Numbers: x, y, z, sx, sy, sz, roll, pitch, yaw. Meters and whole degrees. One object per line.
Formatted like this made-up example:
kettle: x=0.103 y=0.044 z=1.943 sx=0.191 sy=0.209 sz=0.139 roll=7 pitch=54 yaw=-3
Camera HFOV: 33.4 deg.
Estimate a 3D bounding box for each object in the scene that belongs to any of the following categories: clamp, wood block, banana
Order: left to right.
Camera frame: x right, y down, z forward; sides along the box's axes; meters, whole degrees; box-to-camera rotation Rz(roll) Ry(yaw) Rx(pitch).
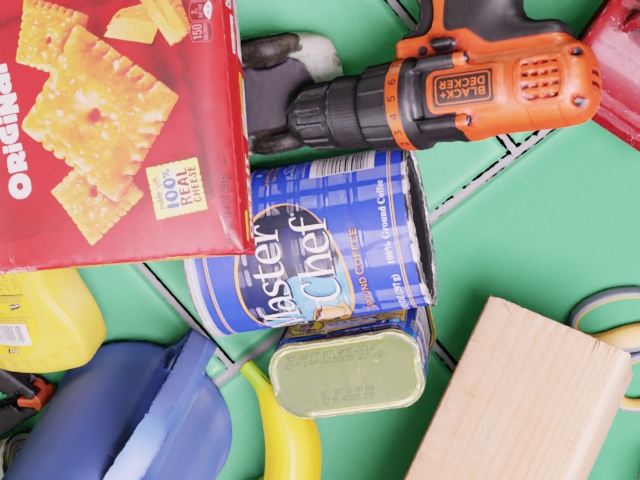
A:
clamp: x=-0.299 y=0.098 z=0.780 sx=0.210 sy=0.036 sz=0.164 roll=-4 pitch=105 yaw=12
banana: x=-0.039 y=0.183 z=0.717 sx=0.070 sy=0.037 sz=0.198 roll=15 pitch=94 yaw=26
wood block: x=0.106 y=0.150 z=0.649 sx=0.091 sy=0.090 sz=0.206 roll=24 pitch=83 yaw=22

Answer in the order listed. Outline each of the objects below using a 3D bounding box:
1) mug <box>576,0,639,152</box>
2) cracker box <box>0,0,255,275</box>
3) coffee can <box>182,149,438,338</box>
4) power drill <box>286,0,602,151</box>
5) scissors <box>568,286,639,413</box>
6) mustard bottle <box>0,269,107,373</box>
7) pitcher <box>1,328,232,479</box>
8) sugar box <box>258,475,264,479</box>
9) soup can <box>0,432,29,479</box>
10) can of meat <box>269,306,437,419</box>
mug: x=0.186 y=-0.100 z=0.601 sx=0.081 sy=0.117 sz=0.093 roll=34 pitch=88 yaw=3
cracker box: x=-0.149 y=-0.064 z=0.595 sx=0.213 sy=0.072 sz=0.164 roll=-4 pitch=88 yaw=2
coffee can: x=-0.004 y=0.001 z=0.667 sx=0.140 sy=0.102 sz=0.103 roll=-9 pitch=106 yaw=11
power drill: x=0.062 y=-0.144 z=0.600 sx=0.185 sy=0.057 sz=0.187 roll=-3 pitch=88 yaw=27
scissors: x=0.264 y=0.065 z=0.689 sx=0.202 sy=0.016 sz=0.096 roll=-2 pitch=108 yaw=10
mustard bottle: x=-0.210 y=-0.002 z=0.694 sx=0.096 sy=0.058 sz=0.191 roll=3 pitch=127 yaw=22
pitcher: x=-0.137 y=0.163 z=0.664 sx=0.145 sy=0.242 sz=0.149 roll=-8 pitch=109 yaw=10
sugar box: x=0.014 y=0.246 z=0.744 sx=0.176 sy=0.048 sz=0.093 roll=23 pitch=111 yaw=20
soup can: x=-0.246 y=0.192 z=0.785 sx=0.102 sy=0.068 sz=0.068 roll=-28 pitch=101 yaw=15
can of meat: x=0.022 y=0.072 z=0.695 sx=0.102 sy=0.084 sz=0.057 roll=-10 pitch=105 yaw=12
